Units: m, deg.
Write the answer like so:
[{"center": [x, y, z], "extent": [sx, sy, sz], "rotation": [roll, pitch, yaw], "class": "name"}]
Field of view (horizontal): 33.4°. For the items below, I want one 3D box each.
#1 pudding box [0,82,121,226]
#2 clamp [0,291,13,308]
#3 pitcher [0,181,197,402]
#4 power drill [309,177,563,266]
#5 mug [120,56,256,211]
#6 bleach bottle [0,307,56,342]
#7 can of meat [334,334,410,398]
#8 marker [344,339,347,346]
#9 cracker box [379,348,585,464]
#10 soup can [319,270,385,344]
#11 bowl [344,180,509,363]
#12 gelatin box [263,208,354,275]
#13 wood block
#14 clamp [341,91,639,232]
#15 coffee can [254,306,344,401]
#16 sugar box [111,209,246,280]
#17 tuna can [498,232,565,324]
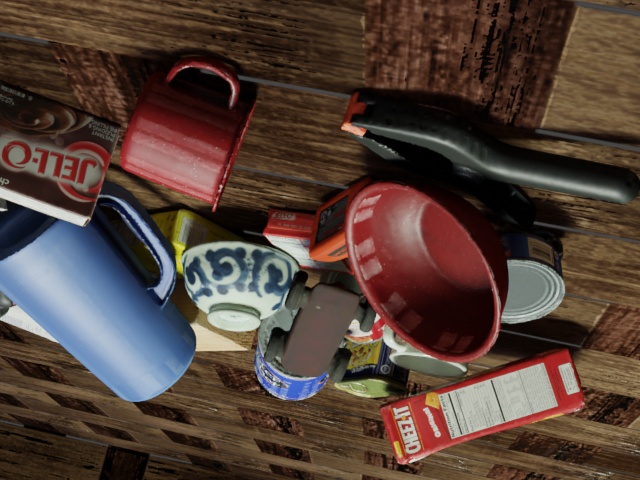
[{"center": [-0.239, -0.073, 0.921], "extent": [0.113, 0.090, 0.039], "rotation": [19, 160, -14], "class": "pudding box"}, {"center": [-0.329, -0.027, 1.114], "extent": [0.039, 0.120, 0.171], "rotation": [9, 134, 49], "class": "clamp"}, {"center": [-0.225, 0.051, 1.092], "extent": [0.149, 0.145, 0.242], "rotation": [12, 146, 50], "class": "pitcher"}, {"center": [0.099, 0.008, 0.964], "extent": [0.187, 0.057, 0.185], "rotation": [24, 150, -24], "class": "power drill"}, {"center": [-0.099, -0.088, 0.811], "extent": [0.081, 0.093, 0.117], "rotation": [21, 129, -4], "class": "mug"}, {"center": [-0.470, 0.075, 1.512], "extent": [0.250, 0.068, 0.103], "rotation": [20, 158, -10], "class": "bleach bottle"}, {"center": [0.070, 0.143, 1.307], "extent": [0.057, 0.084, 0.102], "rotation": [24, 157, -28], "class": "can of meat"}, {"center": [0.034, 0.140, 1.416], "extent": [0.121, 0.020, 0.020], "rotation": [2, 157, 28], "class": "marker"}, {"center": [0.178, 0.188, 1.204], "extent": [0.213, 0.072, 0.164], "rotation": [-18, 171, 1], "class": "cracker box"}, {"center": [0.040, 0.063, 1.137], "extent": [0.068, 0.068, 0.102], "rotation": [8, 159, 16], "class": "soup can"}, {"center": [0.095, 0.015, 0.847], "extent": [0.162, 0.055, 0.162], "rotation": [33, 140, 33], "class": "bowl"}, {"center": [-0.007, 0.001, 1.056], "extent": [0.073, 0.030, 0.089], "rotation": [8, 159, 21], "class": "gelatin box"}, {"center": [-0.171, 0.077, 1.278], "extent": [0.207, 0.091, 0.090], "rotation": [-6, 151, 44], "class": "wood block"}, {"center": [0.113, -0.057, 0.811], "extent": [0.210, 0.036, 0.165], "rotation": [19, 166, -7], "class": "clamp"}, {"center": [-0.028, 0.137, 1.326], "extent": [0.103, 0.103, 0.140], "rotation": [14, 160, -1], "class": "coffee can"}, {"center": [-0.174, 0.010, 1.163], "extent": [0.177, 0.048, 0.093], "rotation": [-10, 150, 45], "class": "sugar box"}, {"center": [0.162, 0.032, 0.902], "extent": [0.086, 0.033, 0.086], "rotation": [2, 139, 2], "class": "tuna can"}]
